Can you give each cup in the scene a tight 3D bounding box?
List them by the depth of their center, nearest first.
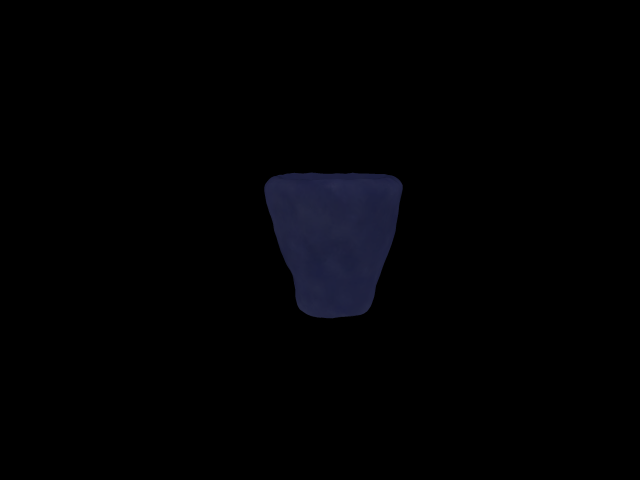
[{"bbox_3d":[0.004,0.001,0.400,0.092,0.095,0.117,-4,10,-23],"label":"cup"}]
